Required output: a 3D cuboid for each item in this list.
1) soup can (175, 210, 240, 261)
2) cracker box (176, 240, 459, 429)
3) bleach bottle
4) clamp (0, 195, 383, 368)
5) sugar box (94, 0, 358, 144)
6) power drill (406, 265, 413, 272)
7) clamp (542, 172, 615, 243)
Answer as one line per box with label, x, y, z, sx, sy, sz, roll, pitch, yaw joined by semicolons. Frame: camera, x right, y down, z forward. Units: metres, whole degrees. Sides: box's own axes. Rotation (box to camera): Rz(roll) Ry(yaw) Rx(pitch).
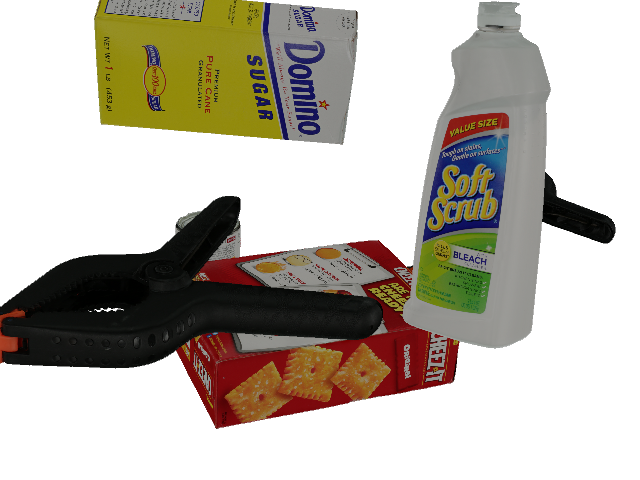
soup can;-0.118;0.028;1.117;0.068;0.102;0.068;2;23;-1
cracker box;-0.013;0.074;0.911;0.213;0.072;0.164;-7;28;-22
bleach bottle;0.119;-0.051;0.803;0.103;0.251;0.067;15;21;39
clamp;-0.091;0.026;0.619;0.209;0.036;0.165;-10;31;-28
sugar box;-0.065;-0.120;0.747;0.176;0.093;0.048;6;44;-1
power drill;0.107;0.062;1.140;0.187;0.057;0.184;-5;29;-8
clamp;0.199;-0.033;0.997;0.120;0.039;0.171;-3;33;0
